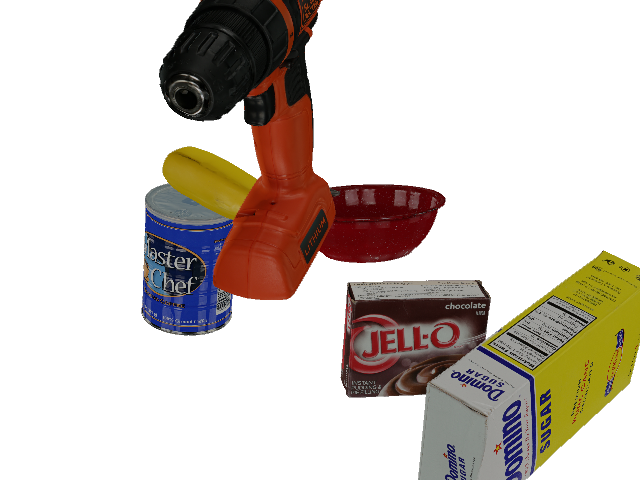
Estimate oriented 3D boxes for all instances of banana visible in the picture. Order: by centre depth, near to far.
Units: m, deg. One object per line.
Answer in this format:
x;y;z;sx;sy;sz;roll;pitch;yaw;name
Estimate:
-0.082;-0.041;0.806;0.069;0.037;0.198;43;-9;-36;banana

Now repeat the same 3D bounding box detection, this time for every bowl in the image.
0.047;-0.015;1.084;0.162;0.055;0.162;-3;14;1;bowl

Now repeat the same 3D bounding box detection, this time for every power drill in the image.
-0.033;-0.061;0.596;0.057;0.188;0.184;11;38;15;power drill

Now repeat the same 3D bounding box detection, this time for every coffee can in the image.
-0.144;0.019;1.177;0.103;0.140;0.103;5;25;-3;coffee can

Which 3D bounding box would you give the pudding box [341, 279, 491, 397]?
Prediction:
0.075;0.078;0.860;0.113;0.090;0.039;-2;28;-9;pudding box

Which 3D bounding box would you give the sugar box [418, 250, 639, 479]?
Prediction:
0.130;0.085;0.630;0.048;0.093;0.175;27;43;33;sugar box
